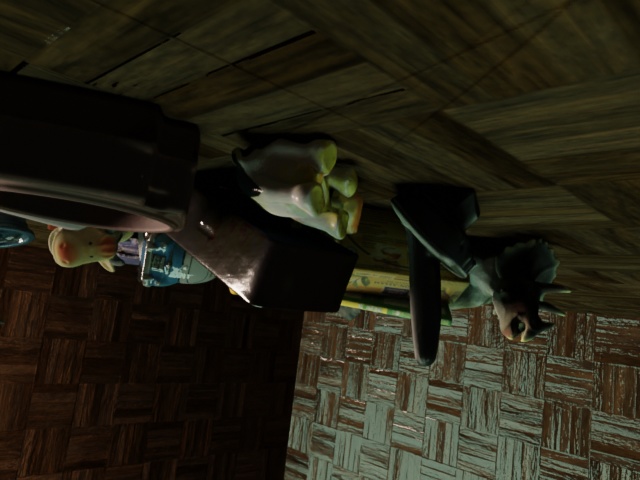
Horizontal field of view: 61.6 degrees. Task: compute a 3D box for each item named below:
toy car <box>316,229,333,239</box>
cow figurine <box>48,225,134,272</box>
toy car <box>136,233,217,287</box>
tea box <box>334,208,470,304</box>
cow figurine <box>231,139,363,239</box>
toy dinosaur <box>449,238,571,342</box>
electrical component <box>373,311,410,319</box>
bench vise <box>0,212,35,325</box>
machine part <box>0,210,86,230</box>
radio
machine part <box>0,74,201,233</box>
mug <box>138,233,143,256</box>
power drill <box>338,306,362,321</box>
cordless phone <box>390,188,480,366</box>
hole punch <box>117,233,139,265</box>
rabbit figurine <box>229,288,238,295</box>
[{"bbox_3d":[-0.002,-0.002,0.769,0.202,0.073,0.056,9,173,-17],"label":"toy car"},{"bbox_3d":[-0.333,-0.009,0.803,0.127,0.085,0.195,-1,-162,6],"label":"cow figurine"},{"bbox_3d":[-0.174,0.009,0.731,0.103,0.109,0.162,17,-162,3],"label":"toy car"},{"bbox_3d":[0.103,0.020,0.707,0.170,0.098,0.068,9,148,-4],"label":"tea box"},{"bbox_3d":[-0.016,-0.043,0.512,0.098,0.068,0.167,10,170,20],"label":"cow figurine"},{"bbox_3d":[0.262,0.063,0.888,0.192,0.131,0.405,-2,-179,2],"label":"toy dinosaur"},{"bbox_3d":[0.123,0.066,0.854,0.058,0.115,0.134,11,173,2],"label":"electrical component"},{"bbox_3d":[-0.519,0.009,0.787,0.224,0.240,0.128,-9,167,3],"label":"bench vise"},{"bbox_3d":[-0.336,-0.062,0.629,0.079,0.079,0.243,5,173,13],"label":"machine part"},{"bbox_3d":[-0.073,0.002,0.610,0.131,0.073,0.230,13,-167,-43],"label":"radio"},{"bbox_3d":[-0.216,-0.063,0.484,0.201,0.087,0.201,9,170,-15],"label":"machine part"},{"bbox_3d":[-0.240,-0.008,0.827,0.081,0.107,0.110,9,174,-22],"label":"mug"},{"bbox_3d":[-0.032,0.053,0.899,0.207,0.086,0.232,32,178,-32],"label":"power drill"},{"bbox_3d":[0.128,0.044,0.591,0.089,0.184,0.146,-1,170,19],"label":"cordless phone"},{"bbox_3d":[-0.314,0.014,0.950,0.142,0.092,0.116,9,-158,18],"label":"hole punch"},{"bbox_3d":[-0.114,0.056,1.264,0.162,0.121,0.173,-10,177,31],"label":"rabbit figurine"}]
